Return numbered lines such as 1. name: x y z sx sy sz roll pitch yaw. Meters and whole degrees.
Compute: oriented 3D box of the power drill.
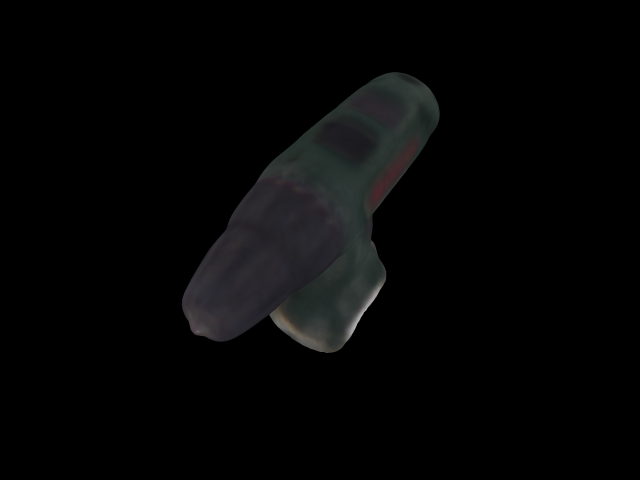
1. power drill: 0.004 0.001 0.400 0.075 0.208 0.230 29 66 14
